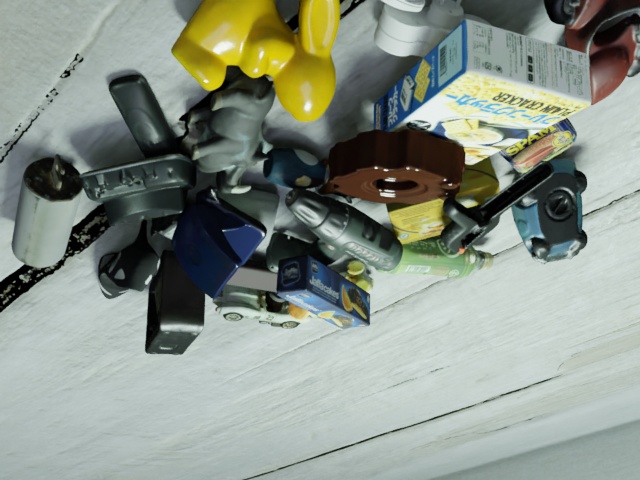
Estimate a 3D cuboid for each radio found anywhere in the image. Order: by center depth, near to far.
[{"bbox_3d":[-0.249,0.114,0.913,0.073,0.131,0.229,6,157,-20],"label":"radio"}]

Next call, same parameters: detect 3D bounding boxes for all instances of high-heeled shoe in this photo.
[{"bbox_3d":[-0.318,0.075,0.877,0.086,0.145,0.248,15,136,-25],"label":"high-heeled shoe"}]

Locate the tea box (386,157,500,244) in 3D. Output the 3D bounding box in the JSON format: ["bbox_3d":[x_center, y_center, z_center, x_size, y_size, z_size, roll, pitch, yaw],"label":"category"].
[{"bbox_3d":[0.190,-0.062,0.845,0.170,0.068,0.098,-13,144,9],"label":"tea box"}]

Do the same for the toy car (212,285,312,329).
[{"bbox_3d":[-0.108,0.121,1.032,0.201,0.073,0.056,13,143,-25],"label":"toy car"}]

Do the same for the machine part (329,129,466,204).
[{"bbox_3d":[0.099,-0.091,0.712,0.179,0.056,0.179,5,170,1],"label":"machine part"}]

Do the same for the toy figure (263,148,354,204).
[{"bbox_3d":[-0.005,-0.092,0.775,0.154,0.064,0.058,10,151,-28],"label":"toy figure"}]

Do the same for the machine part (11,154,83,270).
[{"bbox_3d":[-0.396,-0.035,0.776,0.079,0.079,0.243,13,138,-25],"label":"machine part"}]

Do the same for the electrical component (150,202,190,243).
[{"bbox_3d":[-0.200,-0.015,0.858,0.075,0.048,0.119,-33,137,31],"label":"electrical component"}]

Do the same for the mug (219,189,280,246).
[{"bbox_3d":[-0.124,-0.036,0.827,0.107,0.081,0.109,16,145,-9],"label":"mug"}]

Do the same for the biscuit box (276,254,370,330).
[{"bbox_3d":[0.011,0.088,0.869,0.059,0.063,0.202,-12,151,32],"label":"biscuit box"}]

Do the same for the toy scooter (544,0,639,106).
[{"bbox_3d":[0.343,-0.245,0.627,0.135,0.075,0.183,-20,137,15],"label":"toy scooter"}]

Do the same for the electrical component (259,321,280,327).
[{"bbox_3d":[-0.079,0.164,1.138,0.094,0.021,0.063,6,142,-18],"label":"electrical component"}]

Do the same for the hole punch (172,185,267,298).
[{"bbox_3d":[-0.155,0.008,0.763,0.116,0.092,0.142,33,139,-8],"label":"hole punch"}]

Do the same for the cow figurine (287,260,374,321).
[{"bbox_3d":[0.022,0.104,1.025,0.167,0.068,0.098,-25,162,7],"label":"cow figurine"}]

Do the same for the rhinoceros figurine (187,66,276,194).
[{"bbox_3d":[-0.113,-0.138,0.698,0.112,0.073,0.190,-1,142,-26],"label":"rhinoceros figurine"}]

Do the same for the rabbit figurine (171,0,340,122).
[{"bbox_3d":[-0.047,-0.208,0.574,0.173,0.122,0.162,40,102,-21],"label":"rabbit figurine"}]

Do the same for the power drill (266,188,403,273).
[{"bbox_3d":[-0.002,-0.003,0.841,0.232,0.086,0.207,22,147,-30],"label":"power drill"}]

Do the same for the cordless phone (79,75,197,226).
[{"bbox_3d":[-0.256,-0.118,0.705,0.147,0.089,0.184,-10,132,6],"label":"cordless phone"}]

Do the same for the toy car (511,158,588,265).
[{"bbox_3d":[0.357,-0.048,0.858,0.109,0.161,0.103,-12,-172,-5],"label":"toy car"}]

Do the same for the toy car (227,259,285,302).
[{"bbox_3d":[-0.116,0.060,0.966,0.202,0.053,0.089,11,126,-32],"label":"toy car"}]
